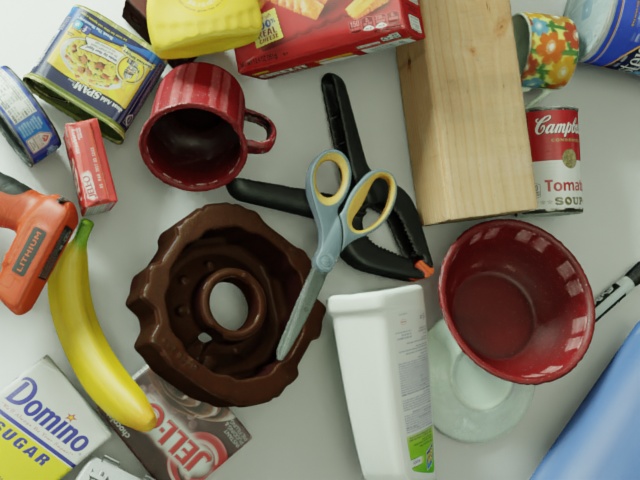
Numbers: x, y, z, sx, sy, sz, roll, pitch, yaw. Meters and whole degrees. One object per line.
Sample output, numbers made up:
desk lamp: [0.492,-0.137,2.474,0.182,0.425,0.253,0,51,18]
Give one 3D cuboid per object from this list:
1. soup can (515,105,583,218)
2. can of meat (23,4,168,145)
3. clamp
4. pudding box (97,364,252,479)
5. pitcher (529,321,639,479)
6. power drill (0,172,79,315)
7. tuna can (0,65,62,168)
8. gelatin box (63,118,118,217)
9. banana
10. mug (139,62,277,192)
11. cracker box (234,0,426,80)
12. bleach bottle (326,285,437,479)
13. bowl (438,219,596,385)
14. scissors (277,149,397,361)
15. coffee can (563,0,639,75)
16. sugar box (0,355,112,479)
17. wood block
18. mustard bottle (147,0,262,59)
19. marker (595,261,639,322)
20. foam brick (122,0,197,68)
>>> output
soup can: [0.219,-0.075,1.037,0.068,0.069,0.102,-2,88,-14]
can of meat: [-0.198,-0.148,0.949,0.102,0.057,0.084,32,78,-10]
clamp: [0.033,-0.046,1.002,0.210,0.036,0.164,39,66,-14]
pudding box: [-0.130,0.163,0.954,0.090,0.039,0.113,-40,95,-12]
pitcher: [0.299,0.203,1.017,0.145,0.149,0.242,34,76,6]
power drill: [-0.315,-0.012,0.900,0.187,0.057,0.184,28,86,-1]
tuna can: [-0.260,-0.107,0.917,0.033,0.086,0.086,-37,95,-15]
gelatin box: [-0.201,-0.061,0.926,0.030,0.089,0.073,-13,90,-15]
banana: [-0.196,0.082,0.922,0.037,0.070,0.198,-6,67,-45]
mug: [-0.096,-0.102,0.941,0.117,0.081,0.093,6,130,-5]
cracker box: [-0.009,-0.267,0.956,0.164,0.072,0.214,-11,90,20]
bleach bottle: [0.065,0.170,0.973,0.102,0.068,0.251,-5,88,-56]
bowl: [0.177,0.064,1.012,0.162,0.055,0.162,6,68,-16]
scissors: [-0.006,0.001,0.949,0.096,0.016,0.201,45,69,-11]
coffee can: [0.325,-0.213,1.052,0.140,0.103,0.103,10,84,-13]
sugar box: [-0.276,0.189,0.915,0.176,0.048,0.093,-40,96,-11]
wood block: [0.134,-0.122,1.008,0.090,0.091,0.206,-7,89,-14]
mustard bottle: [-0.116,-0.258,0.920,0.096,0.058,0.191,-13,85,-10]
marker: [0.287,0.061,1.069,0.121,0.020,0.020,-38,95,-13]
foam brick: [-0.134,-0.200,0.968,0.078,0.053,0.051,45,77,-7]
